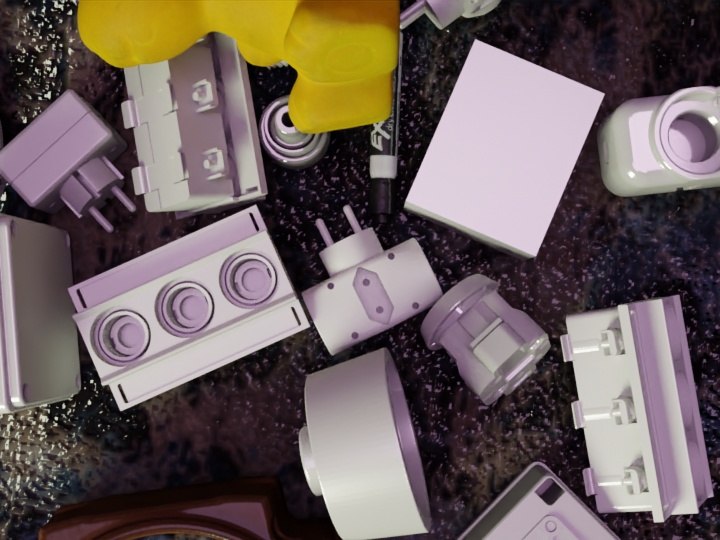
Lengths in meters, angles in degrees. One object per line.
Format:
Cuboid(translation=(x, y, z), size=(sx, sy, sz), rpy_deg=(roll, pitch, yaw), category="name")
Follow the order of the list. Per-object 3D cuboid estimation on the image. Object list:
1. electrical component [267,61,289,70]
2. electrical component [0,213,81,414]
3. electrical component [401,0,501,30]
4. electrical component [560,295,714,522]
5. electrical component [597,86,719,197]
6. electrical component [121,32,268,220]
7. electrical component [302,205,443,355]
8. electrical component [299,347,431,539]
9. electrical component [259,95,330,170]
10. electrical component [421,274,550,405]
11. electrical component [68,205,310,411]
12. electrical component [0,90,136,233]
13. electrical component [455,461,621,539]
Cuboid(translation=(-0.025, -0.160, 0.660), size=(0.062, 0.061, 0.096), rpy_deg=(40, 96, 2), category="electrical component")
Cuboid(translation=(-0.209, 0.026, 0.626), size=(0.056, 0.109, 0.108), rpy_deg=(-5, 87, 3), category="electrical component")
Cuboid(translation=(0.055, -0.172, 0.648), size=(0.079, 0.077, 0.043), rpy_deg=(-36, 88, 3), category="electrical component")
Cuboid(translation=(0.164, 0.080, 0.639), size=(0.063, 0.079, 0.121), rpy_deg=(-10, 87, 29), category="electrical component")
Cuboid(translation=(0.198, -0.078, 0.652), size=(0.095, 0.059, 0.053), rpy_deg=(-6, 87, 0), category="electrical component")
Cuboid(translation=(-0.104, -0.097, 0.647), size=(0.079, 0.063, 0.121), rpy_deg=(-12, 86, 41), category="electrical component")
Cuboid(translation=(0.000, 0.000, 0.658), size=(0.077, 0.043, 0.079), rpy_deg=(-26, 88, -1), category="electrical component")
Cuboid(translation=(-0.001, 0.104, 0.624), size=(0.060, 0.108, 0.108), rpy_deg=(-14, 87, 6), category="electrical component")
Cuboid(translation=(-0.040, -0.085, 0.653), size=(0.043, 0.062, 0.043), rpy_deg=(0, 87, 1), category="electrical component")
Cuboid(translation=(0.074, 0.040, 0.643), size=(0.058, 0.078, 0.057), rpy_deg=(-43, 69, -1), category="electrical component")
Cuboid(translation=(-0.101, 0.023, 0.648), size=(0.121, 0.063, 0.078), rpy_deg=(-24, 87, -1), category="electrical component")
Cuboid(translation=(-0.171, -0.058, 0.660), size=(0.066, 0.047, 0.076), rpy_deg=(-43, 88, -2), category="electrical component")
Cuboid(translation=(0.109, 0.191, 0.642), size=(0.109, 0.056, 0.108), rpy_deg=(45, 88, 2), category="electrical component")
